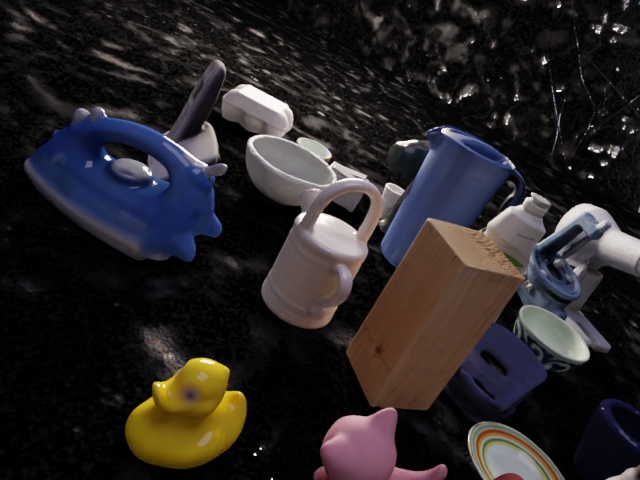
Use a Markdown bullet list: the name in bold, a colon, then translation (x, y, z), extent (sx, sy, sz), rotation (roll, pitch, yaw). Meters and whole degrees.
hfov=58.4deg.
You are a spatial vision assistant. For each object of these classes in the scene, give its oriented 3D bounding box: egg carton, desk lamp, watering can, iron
- **egg carton**: translation (-0.130, -0.269, 1.208), extent (0.150, 0.069, 0.107), rotation (27, 26, -3)
- **desk lamp**: translation (0.509, 0.063, 1.067), extent (0.118, 0.213, 0.202), rotation (13, 30, -28)
- **watering can**: translation (0.005, 0.002, 0.712), extent (0.101, 0.194, 0.172), rotation (-3, 39, -46)
- **iron**: translation (-0.236, -0.085, 0.695), extent (0.258, 0.141, 0.119), rotation (29, 26, 1)

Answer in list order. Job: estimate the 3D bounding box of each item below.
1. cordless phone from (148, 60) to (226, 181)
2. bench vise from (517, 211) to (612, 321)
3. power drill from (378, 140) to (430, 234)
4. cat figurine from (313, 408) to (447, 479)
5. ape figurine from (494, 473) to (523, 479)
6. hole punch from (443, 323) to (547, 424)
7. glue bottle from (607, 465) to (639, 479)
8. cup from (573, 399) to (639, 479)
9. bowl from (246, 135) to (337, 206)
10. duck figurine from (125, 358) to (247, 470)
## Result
- **cordless phone**: translation (-0.184, -0.167, 0.843), extent (0.094, 0.185, 0.147), rotation (13, 30, -28)
- **bench vise**: translation (0.406, 0.020, 1.038), extent (0.122, 0.219, 0.206), rotation (-3, 40, -46)
- **power drill**: translation (0.208, -0.089, 1.055), extent (0.230, 0.208, 0.075), rotation (14, 29, -26)
- **cat figurine**: translation (0.047, 0.197, 0.490), extent (0.128, 0.117, 0.067), rotation (22, 27, -13)
- **ape figurine**: translation (0.161, 0.253, 0.528), extent (0.076, 0.092, 0.078), rotation (29, 26, 1)
- **hole punch**: translation (0.217, 0.171, 0.731), extent (0.101, 0.091, 0.108), rotation (-3, 40, -47)
- **glue bottle**: translation (0.259, 0.254, 0.529), extent (0.078, 0.173, 0.037), rotation (8, 32, -35)
- **cup**: translation (0.360, 0.266, 0.694), extent (0.092, 0.095, 0.117), rotation (23, 27, -10)
- **bowl**: translation (-0.059, -0.108, 0.982), extent (0.168, 0.074, 0.167), rotation (22, 27, -12)
- **duck figurine**: translation (-0.104, 0.138, 0.487), extent (0.105, 0.086, 0.077), rotation (4, 35, -40)
